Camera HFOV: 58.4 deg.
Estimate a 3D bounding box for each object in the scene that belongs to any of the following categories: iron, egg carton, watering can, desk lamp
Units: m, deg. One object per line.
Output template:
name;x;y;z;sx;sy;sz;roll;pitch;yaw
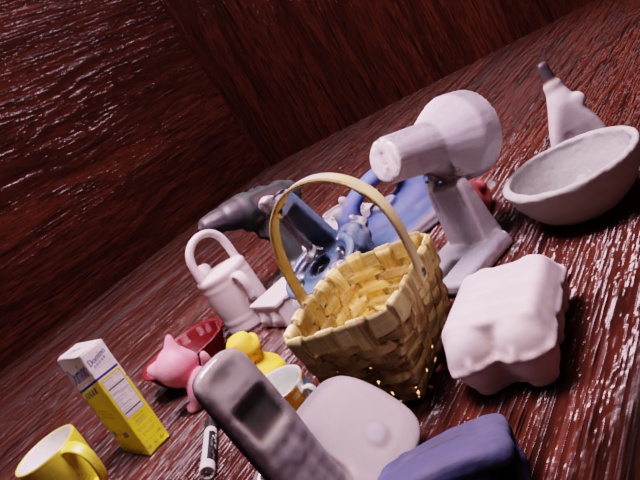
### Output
iron;0.104;-0.057;0.989;0.259;0.141;0.118;-37;15;-18
egg carton;0.177;0.075;0.538;0.107;0.069;0.150;-22;17;35
watering can;-0.179;0.072;1.055;0.172;0.194;0.101;-21;18;37
desk lamp;0.165;-0.069;0.752;0.204;0.214;0.117;-41;17;-32

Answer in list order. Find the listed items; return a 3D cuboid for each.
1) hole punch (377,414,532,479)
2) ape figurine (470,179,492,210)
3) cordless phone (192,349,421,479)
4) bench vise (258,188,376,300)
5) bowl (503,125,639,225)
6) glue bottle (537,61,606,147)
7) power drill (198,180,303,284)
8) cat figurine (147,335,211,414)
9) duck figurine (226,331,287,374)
hole punch;0.086;0.163;0.389;0.108;0.091;0.101;-30;14;10
ape figurine;0.223;-0.075;0.899;0.077;0.092;0.076;-28;15;17
cordless phone;-0.009;0.144;0.464;0.094;0.185;0.148;-20;19;40
bench vise;-0.002;0.008;0.838;0.121;0.220;0.207;-27;15;22
bowl;0.318;-0.067;0.706;0.167;0.075;0.167;-30;14;9
glue bottle;0.343;-0.169;0.791;0.078;0.173;0.037;-27;15;19
power drill;-0.104;-0.010;1.143;0.230;0.208;0.075;-42;17;-33
cat figurine;-0.190;0.190;0.836;0.127;0.118;0.067;-19;19;42
duck figurine;-0.096;0.167;0.777;0.077;0.086;0.104;-28;15;17
